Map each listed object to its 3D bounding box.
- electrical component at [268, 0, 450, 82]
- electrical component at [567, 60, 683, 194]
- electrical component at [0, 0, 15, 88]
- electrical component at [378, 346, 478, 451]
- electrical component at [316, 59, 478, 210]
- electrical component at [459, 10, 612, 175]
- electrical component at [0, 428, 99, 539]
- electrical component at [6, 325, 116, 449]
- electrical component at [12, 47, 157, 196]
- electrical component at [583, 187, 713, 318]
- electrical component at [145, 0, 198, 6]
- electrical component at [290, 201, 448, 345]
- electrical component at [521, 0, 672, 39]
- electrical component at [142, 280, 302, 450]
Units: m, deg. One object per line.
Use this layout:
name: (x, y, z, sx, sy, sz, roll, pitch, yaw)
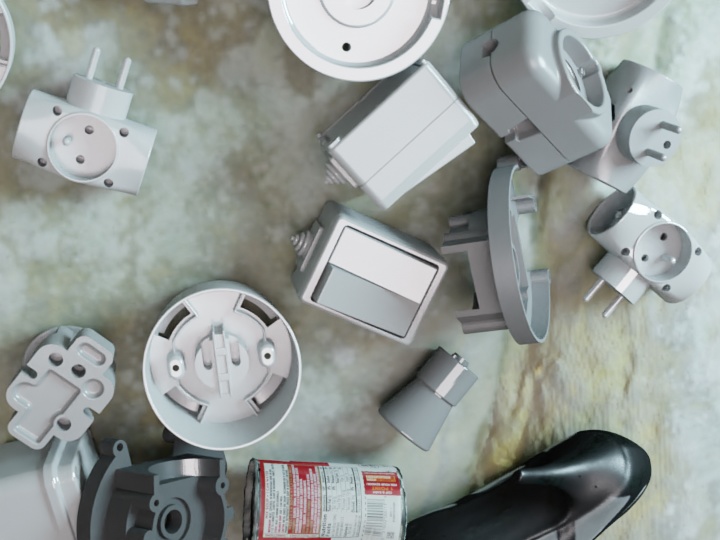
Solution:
electrical component: (-0.005, -0.170, 0.648, 0.108, 0.060, 0.108, -2, 105, -9)
electrical component: (0.179, -0.088, 0.690, 0.043, 0.079, 0.077, 23, 100, -23)
electrical component: (-0.249, -0.133, 0.616, 0.099, 0.064, 0.099, -2, 105, -9)
electrical component: (0.049, 0.085, 0.735, 0.044, 0.044, 0.065, 39, 90, -16)
electrical component: (0.020, -0.080, 0.675, 0.096, 0.061, 0.061, -42, 107, 3)
electrical component: (0.113, -0.110, 0.664, 0.059, 0.053, 0.095, -24, 133, 34)
electrical component: (-0.194, 0.166, 0.696, 0.057, 0.078, 0.113, -13, 106, -3)
electrical component: (-0.187, 0.068, 0.682, 0.058, 0.057, 0.078, 38, 96, -16)
electrical component: (-0.161, -0.094, 0.651, 0.077, 0.044, 0.079, 17, 100, -13)
electrical component: (0.185, -0.003, 0.731, 0.077, 0.044, 0.079, 39, 95, -16)
electrical component: (-0.125, -0.180, 0.636, 0.062, 0.043, 0.043, 3, 104, -8)
electrical component: (0.000, 0.000, 0.693, 0.096, 0.061, 0.061, 23, 99, -14)
electrical component: (0.144, -0.204, 0.659, 0.108, 0.060, 0.108, 1, 124, 1)
electrical component: (-0.089, 0.057, 0.691, 0.099, 0.064, 0.099, -2, 104, -9)
